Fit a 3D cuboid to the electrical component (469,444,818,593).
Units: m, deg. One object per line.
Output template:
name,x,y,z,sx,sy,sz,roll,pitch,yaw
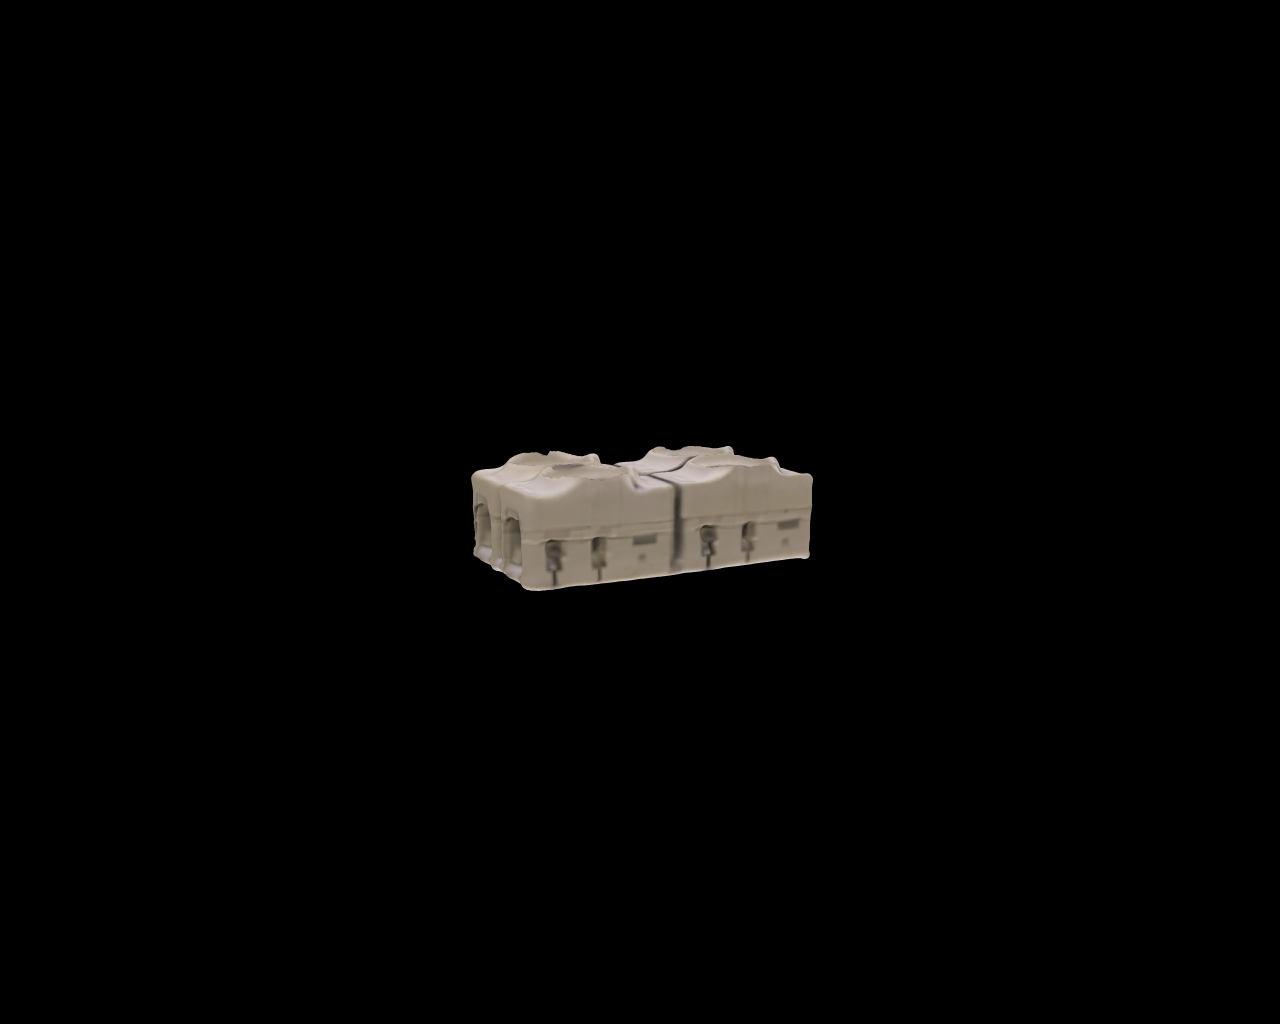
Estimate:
electrical component,0.001,-0.003,0.650,0.186,0.060,0.105,-5,12,-24
